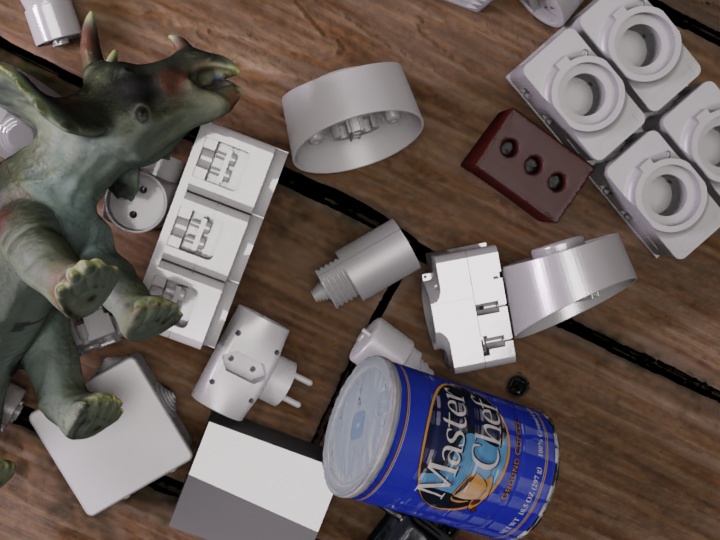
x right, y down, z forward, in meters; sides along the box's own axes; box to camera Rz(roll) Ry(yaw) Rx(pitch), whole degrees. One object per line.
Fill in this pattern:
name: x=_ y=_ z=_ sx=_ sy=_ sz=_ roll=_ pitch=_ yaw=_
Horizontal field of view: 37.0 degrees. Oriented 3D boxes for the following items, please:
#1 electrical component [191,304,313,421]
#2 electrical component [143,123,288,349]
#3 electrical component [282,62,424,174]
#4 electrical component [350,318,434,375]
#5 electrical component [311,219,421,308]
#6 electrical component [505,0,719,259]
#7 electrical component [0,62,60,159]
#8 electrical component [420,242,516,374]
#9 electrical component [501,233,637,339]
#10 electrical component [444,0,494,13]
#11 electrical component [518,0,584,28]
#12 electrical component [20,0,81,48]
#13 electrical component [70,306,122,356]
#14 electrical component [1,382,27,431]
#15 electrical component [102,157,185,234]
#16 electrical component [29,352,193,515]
electrical component: x=-0.074 y=0.077 z=0.811 sx=0.079 sy=0.043 sz=0.077 roll=29 pitch=88 yaw=-16
electrical component: x=-0.107 y=-0.025 z=0.776 sx=0.062 sy=0.089 sz=0.150 roll=21 pitch=93 yaw=-6
electrical component: x=-0.006 y=-0.110 z=0.777 sx=0.099 sy=0.099 sz=0.064 roll=-16 pitch=90 yaw=-3
electrical component: x=0.028 y=0.070 z=0.820 sx=0.078 sy=0.040 sz=0.040 roll=37 pitch=91 yaw=-9
electrical component: x=0.000 y=0.000 z=0.810 sx=0.081 sy=0.043 sz=0.043 roll=-30 pitch=96 yaw=-2
electrical component: x=0.214 y=-0.111 z=0.810 sx=0.105 sy=0.060 sz=0.186 roll=-41 pitch=96 yaw=0
electrical component: x=-0.243 y=-0.109 z=0.765 sx=0.080 sy=0.080 sz=0.051 roll=35 pitch=96 yaw=-6
electrical component: x=0.079 y=0.029 z=0.816 sx=0.056 sy=0.050 sz=0.089 roll=-11 pitch=95 yaw=-4
electrical component: x=0.155 y=0.010 z=0.799 sx=0.099 sy=0.099 sz=0.064 roll=-17 pitch=90 yaw=-3
electrical component: x=0.085 y=-0.237 z=0.787 sx=0.047 sy=0.065 sz=0.076 roll=19 pitch=93 yaw=-6
electrical component: x=0.147 y=-0.217 z=0.800 sx=0.055 sy=0.055 sz=0.047 roll=44 pitch=86 yaw=-7
electrical component: x=-0.227 y=-0.194 z=0.778 sx=0.044 sy=0.044 sz=0.065 roll=-17 pitch=100 yaw=-3
electrical component: x=-0.208 y=0.031 z=0.790 sx=0.066 sy=0.048 sz=0.055 roll=-21 pitch=79 yaw=-10
electrical component: x=-0.282 y=0.091 z=0.797 sx=0.065 sy=0.044 sz=0.044 roll=30 pitch=92 yaw=-11
electrical component: x=-0.151 y=-0.066 z=0.776 sx=0.044 sy=0.077 sz=0.079 roll=22 pitch=92 yaw=-6
electrical component: x=-0.182 y=0.119 z=0.803 sx=0.100 sy=0.048 sz=0.099 roll=-30 pitch=96 yaw=-2
